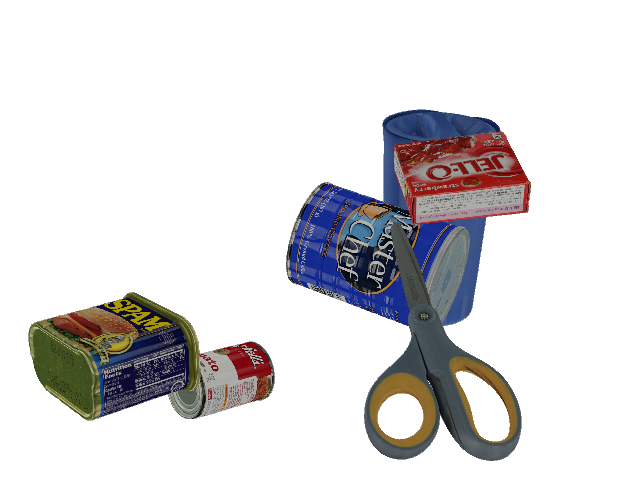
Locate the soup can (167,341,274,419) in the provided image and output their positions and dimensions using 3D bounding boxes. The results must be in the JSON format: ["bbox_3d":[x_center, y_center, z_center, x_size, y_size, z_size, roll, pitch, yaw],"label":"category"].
[{"bbox_3d":[-0.111,0.154,1.176,0.102,0.068,0.069,-9,6,-44],"label":"soup can"}]

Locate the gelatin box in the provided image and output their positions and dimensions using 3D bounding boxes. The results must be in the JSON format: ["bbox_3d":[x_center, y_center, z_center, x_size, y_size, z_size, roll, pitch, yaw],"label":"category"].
[{"bbox_3d":[0.105,-0.048,0.799,0.089,0.030,0.073,-7,37,-3],"label":"gelatin box"}]

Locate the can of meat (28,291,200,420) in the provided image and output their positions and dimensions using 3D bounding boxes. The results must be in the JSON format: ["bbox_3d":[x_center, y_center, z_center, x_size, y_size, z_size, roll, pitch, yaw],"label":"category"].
[{"bbox_3d":[-0.149,0.082,0.765,0.083,0.057,0.102,-15,23,-38],"label":"can of meat"}]

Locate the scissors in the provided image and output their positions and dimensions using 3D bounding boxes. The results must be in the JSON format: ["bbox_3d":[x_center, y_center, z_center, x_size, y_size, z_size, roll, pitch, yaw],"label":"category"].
[{"bbox_3d":[0.049,0.060,0.650,0.096,0.016,0.202,-17,43,-15],"label":"scissors"}]

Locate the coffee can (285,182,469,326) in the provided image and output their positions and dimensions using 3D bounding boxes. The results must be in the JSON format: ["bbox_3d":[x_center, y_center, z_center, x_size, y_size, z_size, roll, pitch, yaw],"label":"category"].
[{"bbox_3d":[0.054,0.015,0.986,0.140,0.103,0.102,20,7,20],"label":"coffee can"}]

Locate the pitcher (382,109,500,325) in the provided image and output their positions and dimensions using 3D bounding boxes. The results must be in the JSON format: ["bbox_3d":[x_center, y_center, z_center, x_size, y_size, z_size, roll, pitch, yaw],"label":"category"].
[{"bbox_3d":[0.129,-0.022,1.248,0.149,0.243,0.145,-8,24,-21],"label":"pitcher"}]
